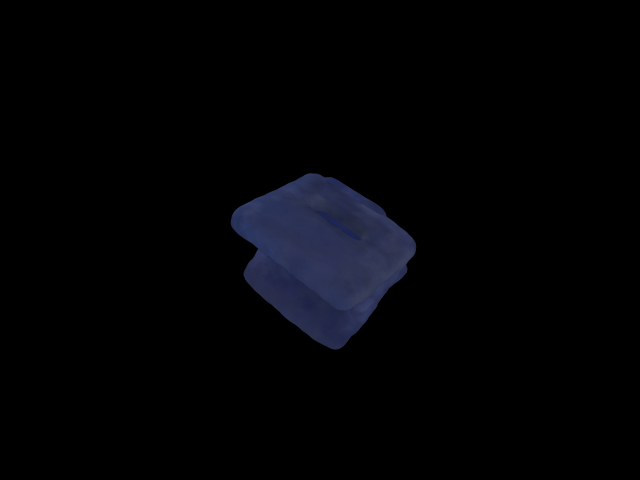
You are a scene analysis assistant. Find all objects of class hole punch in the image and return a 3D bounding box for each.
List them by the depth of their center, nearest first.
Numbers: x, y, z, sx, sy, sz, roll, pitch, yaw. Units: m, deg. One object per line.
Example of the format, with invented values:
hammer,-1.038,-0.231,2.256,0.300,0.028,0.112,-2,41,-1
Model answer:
hole punch,0.004,0.001,0.400,0.108,0.091,0.101,36,66,19
